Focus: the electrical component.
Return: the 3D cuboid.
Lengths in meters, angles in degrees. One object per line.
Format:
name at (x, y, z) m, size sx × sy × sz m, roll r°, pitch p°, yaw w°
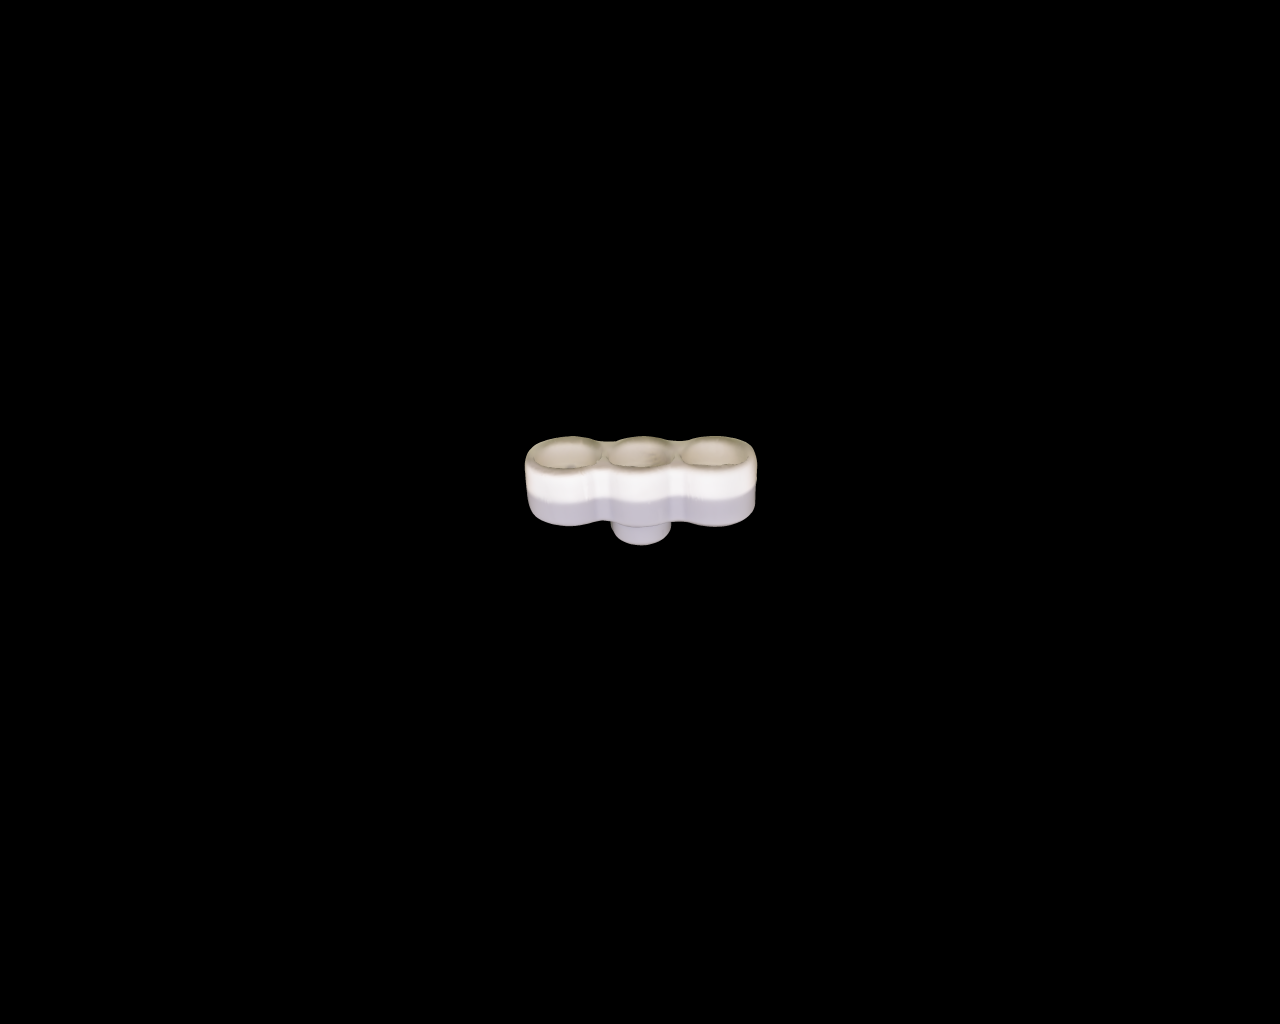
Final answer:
electrical component at (0.001, -0.003, 0.650) m, size 0.138 × 0.073 × 0.052 m, roll 0°, pitch 29°, yaw 0°
